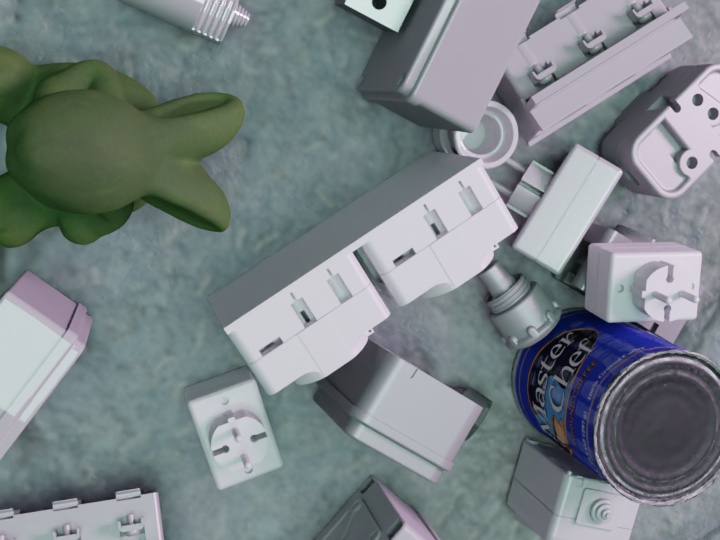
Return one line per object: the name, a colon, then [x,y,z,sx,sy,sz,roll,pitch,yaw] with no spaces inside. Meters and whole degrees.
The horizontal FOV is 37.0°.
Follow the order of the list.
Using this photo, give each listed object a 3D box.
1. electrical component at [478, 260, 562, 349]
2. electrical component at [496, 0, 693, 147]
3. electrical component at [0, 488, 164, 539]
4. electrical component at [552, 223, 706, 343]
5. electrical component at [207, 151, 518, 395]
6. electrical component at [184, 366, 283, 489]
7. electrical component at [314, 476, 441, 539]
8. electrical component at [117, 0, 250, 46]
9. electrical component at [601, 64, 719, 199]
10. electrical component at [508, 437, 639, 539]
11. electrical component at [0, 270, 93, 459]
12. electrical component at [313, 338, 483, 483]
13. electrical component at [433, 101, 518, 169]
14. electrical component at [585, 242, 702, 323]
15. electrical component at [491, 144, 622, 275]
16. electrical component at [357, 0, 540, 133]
electrical component: [0.109,0.022,0.762,0.048,0.048,0.062,-39,98,-5]
electrical component: [0.152,-0.146,0.731,0.121,0.078,0.063,-32,85,-7]
electrical component: [-0.189,0.183,0.705,0.121,0.078,0.063,-7,78,-12]
electrical component: [0.196,0.005,0.776,0.089,0.050,0.055,29,92,-16]
electrical component: [0.000,0.000,0.700,0.186,0.105,0.060,-34,105,-6]
electrical component: [-0.082,0.109,0.713,0.047,0.077,0.065,-19,103,-10]
electrical component: [0.003,0.210,0.732,0.056,0.109,0.108,42,88,-13]
electrical component: [-0.108,-0.174,0.679,0.081,0.043,0.043,22,93,-15]
electrical component: [0.222,-0.099,0.761,0.095,0.059,0.053,-45,105,-3]
electrical component: [0.153,0.167,0.767,0.062,0.096,0.061,14,95,-15]
electrical component: [-0.219,0.062,0.657,0.056,0.109,0.108,37,89,-13]
electrical component: [0.021,0.088,0.715,0.078,0.113,0.057,32,87,-16]
electrical component: [0.077,-0.092,0.730,0.045,0.055,0.045,-2,99,-13]
electrical component: [0.195,0.011,0.710,0.066,0.076,0.047,-1,102,-12]
electrical component: [0.127,-0.051,0.752,0.076,0.047,0.083,32,95,6]
electrical component: [0.056,-0.148,0.689,0.056,0.109,0.108,26,92,-18]
